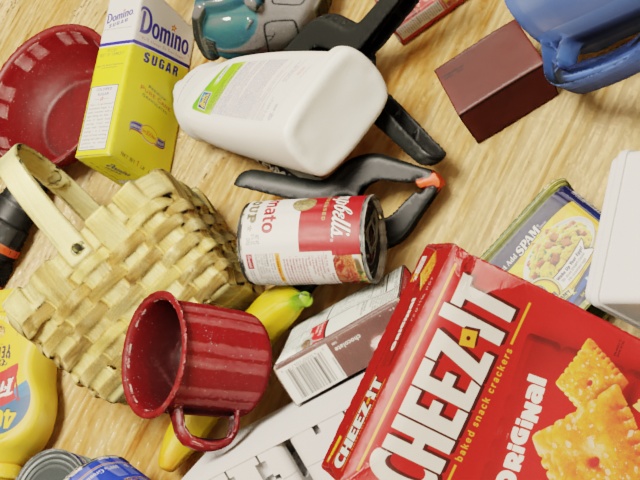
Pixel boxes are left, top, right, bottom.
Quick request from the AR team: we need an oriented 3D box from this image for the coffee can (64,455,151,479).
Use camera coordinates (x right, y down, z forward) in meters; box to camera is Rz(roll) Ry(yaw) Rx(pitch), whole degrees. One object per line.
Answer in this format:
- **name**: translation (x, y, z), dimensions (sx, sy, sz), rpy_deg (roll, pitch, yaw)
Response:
- **coffee can**: translation (-0.136, 0.244, 0.821), dimensions (0.140, 0.102, 0.103), rpy_deg (26, 84, 34)

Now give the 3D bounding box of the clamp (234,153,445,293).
- **clamp**: translation (0.013, -0.030, 0.871), dimensions (0.171, 0.039, 0.120), rpy_deg (-28, 93, 12)

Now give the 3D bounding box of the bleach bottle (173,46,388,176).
- **bleach bottle**: translation (-0.054, -0.121, 0.912), dimensions (0.102, 0.068, 0.251), rpy_deg (-53, 34, -11)

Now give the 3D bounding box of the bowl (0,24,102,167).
- **bowl**: translation (-0.257, -0.132, 1.066), dimensions (0.162, 0.055, 0.162), rpy_deg (-11, 66, 24)

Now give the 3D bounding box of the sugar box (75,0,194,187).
- **sugar box**: translation (-0.169, -0.140, 0.999), dimensions (0.048, 0.093, 0.176), rpy_deg (1, 71, 28)

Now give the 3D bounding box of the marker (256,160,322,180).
- **marker**: translation (-0.036, -0.067, 0.941), dimensions (0.121, 0.020, 0.020), rpy_deg (34, 89, 34)

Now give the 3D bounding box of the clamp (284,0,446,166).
- **clamp**: translation (0.032, -0.155, 0.892), dimensions (0.210, 0.036, 0.164), rpy_deg (15, 102, 48)

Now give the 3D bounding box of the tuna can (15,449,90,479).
- **tuna can**: translation (-0.224, 0.225, 0.917), dimensions (0.086, 0.033, 0.086), rpy_deg (-11, 66, 25)

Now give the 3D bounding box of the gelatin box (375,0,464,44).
- **gelatin box**: translation (0.079, -0.228, 0.937), dimensions (0.073, 0.030, 0.089), rpy_deg (-34, 59, 13)

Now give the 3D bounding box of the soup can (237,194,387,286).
- **soup can**: translation (-0.005, 0.001, 0.824), dimensions (0.102, 0.068, 0.068), rpy_deg (-2, 69, 18)

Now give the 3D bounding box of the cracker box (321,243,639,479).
- **cracker box**: translation (0.134, 0.120, 0.674), dimensions (0.213, 0.072, 0.164), rpy_deg (27, 83, -8)

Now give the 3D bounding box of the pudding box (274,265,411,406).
- **pudding box**: translation (0.025, 0.070, 0.811), dimensions (0.114, 0.090, 0.039), rpy_deg (-29, 99, 14)

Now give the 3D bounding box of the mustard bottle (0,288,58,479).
- **mustard bottle**: translation (-0.282, 0.142, 0.967), dimensions (0.096, 0.058, 0.191), rpy_deg (-8, 67, 23)

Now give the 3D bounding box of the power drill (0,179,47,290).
- **power drill**: translation (-0.375, -0.016, 1.082), dimensions (0.188, 0.057, 0.184), rpy_deg (31, 86, 34)

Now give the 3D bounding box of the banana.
- **banana**: translation (-0.071, 0.102, 0.866), dimensions (0.037, 0.069, 0.198), rpy_deg (36, 106, -2)

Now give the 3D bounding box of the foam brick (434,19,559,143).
- **foam brick**: translation (0.141, -0.126, 0.850), dimensions (0.078, 0.051, 0.053), rpy_deg (-31, 58, 14)

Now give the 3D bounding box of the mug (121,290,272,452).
- **mug**: translation (-0.087, 0.099, 0.784), dimensions (0.093, 0.081, 0.117), rpy_deg (-41, 49, 39)

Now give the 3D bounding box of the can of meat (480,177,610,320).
- **can of meat**: translation (0.175, 0.020, 0.770), dimensions (0.102, 0.057, 0.084), rpy_deg (-48, 58, 4)

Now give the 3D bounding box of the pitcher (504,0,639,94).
- **pitcher**: translation (0.230, -0.202, 0.716), dimensions (0.144, 0.243, 0.149), rpy_deg (-30, 98, -17)
